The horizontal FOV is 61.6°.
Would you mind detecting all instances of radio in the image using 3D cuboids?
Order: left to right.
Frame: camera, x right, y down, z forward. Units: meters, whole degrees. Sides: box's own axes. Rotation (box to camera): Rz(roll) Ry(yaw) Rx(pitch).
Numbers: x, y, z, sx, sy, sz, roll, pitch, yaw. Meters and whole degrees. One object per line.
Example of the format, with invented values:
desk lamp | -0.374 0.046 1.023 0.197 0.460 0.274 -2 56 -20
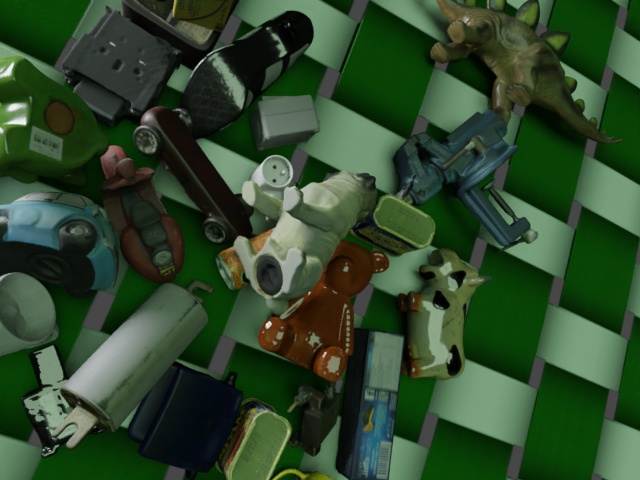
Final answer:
radio | -0.170 -0.366 0.740 0.131 0.073 0.229 27 74 -15

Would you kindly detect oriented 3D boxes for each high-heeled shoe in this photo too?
high-heeled shoe | -0.109 -0.232 0.765 0.249 0.145 0.086 -39 101 8

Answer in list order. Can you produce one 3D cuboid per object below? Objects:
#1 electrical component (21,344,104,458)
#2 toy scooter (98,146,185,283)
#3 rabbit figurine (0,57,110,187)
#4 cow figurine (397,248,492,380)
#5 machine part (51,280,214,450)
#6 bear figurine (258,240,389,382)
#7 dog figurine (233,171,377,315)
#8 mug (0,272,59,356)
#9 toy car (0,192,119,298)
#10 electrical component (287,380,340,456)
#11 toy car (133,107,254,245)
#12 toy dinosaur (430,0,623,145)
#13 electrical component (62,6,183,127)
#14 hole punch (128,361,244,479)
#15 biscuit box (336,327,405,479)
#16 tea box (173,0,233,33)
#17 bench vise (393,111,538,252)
electrical component | -0.306 0.182 0.628 0.075 0.048 0.119 -23 90 -22
toy scooter | -0.216 -0.035 0.645 0.075 0.135 0.183 -25 93 -22
rabbit figurine | -0.340 -0.120 0.616 0.159 0.170 0.121 5 80 -61
cow figurine | 0.182 0.107 0.795 0.127 0.085 0.195 7 78 -13
machine part | -0.211 0.131 0.628 0.079 0.079 0.243 44 52 -9
bear figurine | 0.014 0.078 0.717 0.120 0.132 0.196 28 80 6
dog figurine | 0.001 -0.003 0.691 0.190 0.121 0.172 -5 114 -47
mug | -0.360 0.094 0.602 0.107 0.109 0.081 -19 61 12
toy car | -0.310 -0.005 0.631 0.162 0.109 0.103 12 43 -9
electrical component | -0.009 0.233 0.713 0.078 0.045 0.102 -42 141 -54
toy car | -0.159 -0.079 0.693 0.202 0.053 0.089 56 28 -17
toy dinosaur | 0.343 -0.289 0.901 0.471 0.105 0.198 43 67 -14
electrical component | -0.260 -0.215 0.697 0.115 0.058 0.134 28 73 -12
hole punch | -0.159 0.217 0.656 0.116 0.092 0.142 28 70 -18
biscuit box | 0.069 0.227 0.748 0.059 0.063 0.202 12 79 -19
tea box | -0.131 -0.362 0.664 0.068 0.098 0.169 11 78 -18
bench vise | 0.232 -0.077 0.820 0.224 0.129 0.240 -39 88 -22
